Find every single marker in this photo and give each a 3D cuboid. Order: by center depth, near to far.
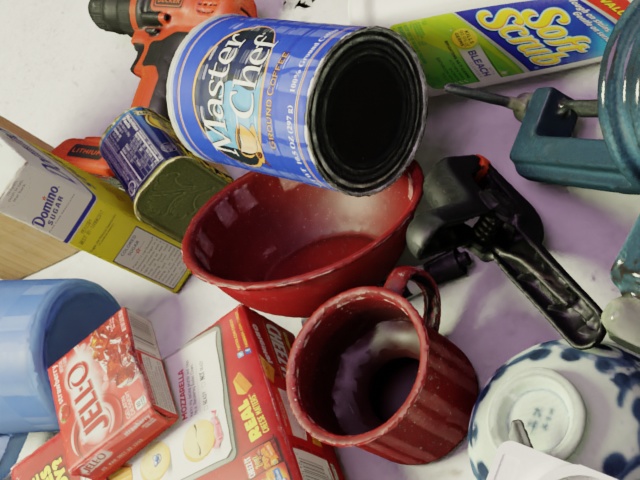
[{"bbox_3d":[0.042,0.035,0.688,0.121,0.020,0.020,-25,55,23],"label":"marker"}]

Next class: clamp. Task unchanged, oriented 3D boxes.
[{"bbox_3d":[0.089,-0.010,0.606,0.039,0.120,0.171,-51,24,17],"label":"clamp"}]

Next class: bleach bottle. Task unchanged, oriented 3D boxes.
[{"bbox_3d":[0.148,-0.150,0.649,0.251,0.102,0.068,-6,54,34],"label":"bleach bottle"}]

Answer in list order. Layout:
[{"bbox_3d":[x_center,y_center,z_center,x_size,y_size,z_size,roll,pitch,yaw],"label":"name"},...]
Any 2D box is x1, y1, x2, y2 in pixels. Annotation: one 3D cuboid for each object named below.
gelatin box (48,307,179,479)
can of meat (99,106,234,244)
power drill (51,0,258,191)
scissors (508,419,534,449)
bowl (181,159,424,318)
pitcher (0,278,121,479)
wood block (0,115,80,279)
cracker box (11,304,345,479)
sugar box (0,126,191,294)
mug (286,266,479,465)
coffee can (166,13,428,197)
[{"bbox_3d":[-0.134,0.099,0.684,0.073,0.030,0.089,-39,46,15],"label":"gelatin box"},{"bbox_3d":[-0.104,-0.044,0.779,0.057,0.102,0.084,-48,47,8],"label":"can of meat"},{"bbox_3d":[-0.155,-0.132,0.887,0.185,0.057,0.187,11,75,39],"label":"power drill"},{"bbox_3d":[0.107,0.199,0.523,0.096,0.016,0.202,-36,70,28],"label":"scissors"},{"bbox_3d":[-0.005,0.001,0.689,0.162,0.055,0.162,-16,31,10],"label":"bowl"},{"bbox_3d":[-0.265,0.102,0.814,0.243,0.149,0.145,-6,41,30],"label":"pitcher"},{"bbox_3d":[-0.292,-0.052,0.848,0.090,0.205,0.091,-23,57,25],"label":"wood block"},{"bbox_3d":[-0.090,0.169,0.682,0.214,0.072,0.164,-37,50,17],"label":"cracker box"},{"bbox_3d":[-0.174,-0.025,0.768,0.093,0.176,0.048,36,91,41],"label":"sugar box"},{"bbox_3d":[0.044,0.073,0.626,0.093,0.081,0.117,4,70,37],"label":"mug"},{"bbox_3d":[-0.017,-0.089,0.682,0.141,0.102,0.103,17,78,45],"label":"coffee can"}]
